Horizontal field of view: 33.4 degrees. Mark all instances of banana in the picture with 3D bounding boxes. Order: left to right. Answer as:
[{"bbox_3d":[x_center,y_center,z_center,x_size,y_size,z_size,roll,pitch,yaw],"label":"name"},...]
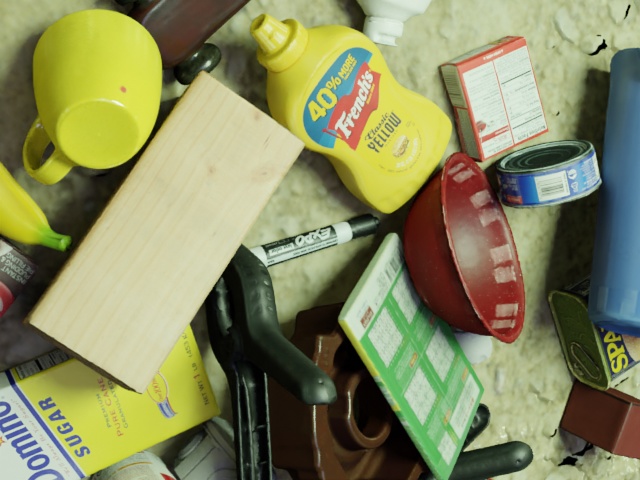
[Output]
[{"bbox_3d":[-0.239,-0.069,0.717,0.197,0.070,0.037,56,37,-16],"label":"banana"}]

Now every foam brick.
[{"bbox_3d":[0.276,0.169,1.002,0.052,0.078,0.051,17,92,-28],"label":"foam brick"}]

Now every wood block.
[{"bbox_3d":[-0.111,-0.004,0.749,0.090,0.091,0.206,35,76,-12],"label":"wood block"}]

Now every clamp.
[{"bbox_3d":[-0.052,0.089,0.783,0.036,0.210,0.165,-1,132,-26],"label":"clamp"},{"bbox_3d":[0.093,0.196,0.924,0.171,0.120,0.039,-22,97,3],"label":"clamp"}]

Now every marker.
[{"bbox_3d":[-0.006,0.001,0.866,0.121,0.020,0.020,-17,108,-21],"label":"marker"}]

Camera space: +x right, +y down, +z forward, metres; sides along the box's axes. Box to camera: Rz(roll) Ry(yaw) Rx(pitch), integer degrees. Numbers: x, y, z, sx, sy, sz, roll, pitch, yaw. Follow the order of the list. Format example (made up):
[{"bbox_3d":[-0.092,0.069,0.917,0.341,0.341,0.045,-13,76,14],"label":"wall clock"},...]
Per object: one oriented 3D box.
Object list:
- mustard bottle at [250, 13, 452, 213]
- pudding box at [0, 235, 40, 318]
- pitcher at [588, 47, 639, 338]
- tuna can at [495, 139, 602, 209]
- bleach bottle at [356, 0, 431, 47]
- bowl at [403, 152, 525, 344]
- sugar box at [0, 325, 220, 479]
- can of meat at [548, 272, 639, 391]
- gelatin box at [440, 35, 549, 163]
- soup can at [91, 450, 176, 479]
[{"bbox_3d":[0.016,-0.107,0.815,0.191,0.058,0.096,38,88,-36],"label":"mustard bottle"},{"bbox_3d":[-0.266,0.021,0.736,0.113,0.039,0.090,40,84,-26],"label":"pudding box"},{"bbox_3d":[0.307,-0.036,0.919,0.149,0.145,0.243,11,83,-7],"label":"pitcher"},{"bbox_3d":[0.194,-0.057,0.911,0.086,0.086,0.034,-22,108,-20],"label":"tuna can"},{"bbox_3d":[0.061,-0.277,0.815,0.102,0.068,0.251,5,101,-26],"label":"bleach bottle"},{"bbox_3d":[0.113,0.012,0.878,0.162,0.055,0.162,41,40,-46],"label":"bowl"},{"bbox_3d":[-0.172,0.123,0.799,0.176,0.048,0.093,-25,109,-20],"label":"sugar box"},{"bbox_3d":[0.270,0.074,0.992,0.083,0.058,0.102,-29,112,-20],"label":"can of meat"},{"bbox_3d":[0.149,-0.120,0.908,0.073,0.030,0.089,-26,111,-20],"label":"gelatin box"},{"bbox_3d":[-0.131,0.206,0.804,0.068,0.102,0.068,-5,103,-24],"label":"soup can"}]
